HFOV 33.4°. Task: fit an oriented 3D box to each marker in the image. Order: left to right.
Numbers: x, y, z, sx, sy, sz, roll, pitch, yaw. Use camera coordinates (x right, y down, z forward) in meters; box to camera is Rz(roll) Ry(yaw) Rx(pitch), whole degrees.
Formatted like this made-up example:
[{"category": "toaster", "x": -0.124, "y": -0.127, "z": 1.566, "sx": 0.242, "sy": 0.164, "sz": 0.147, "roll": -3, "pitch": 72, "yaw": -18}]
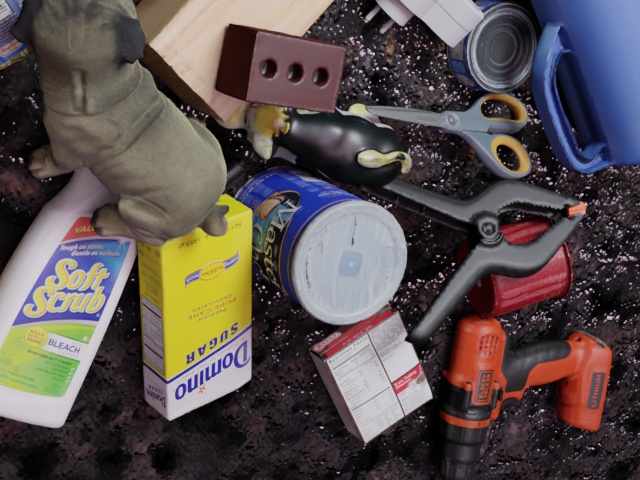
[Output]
[{"category": "marker", "x": -0.110, "y": -0.028, "z": 0.910, "sx": 0.121, "sy": 0.020, "sz": 0.020, "roll": -42, "pitch": 120, "yaw": -10}]

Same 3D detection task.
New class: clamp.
[{"category": "clamp", "x": 0.142, "y": -0.012, "z": 0.985, "sx": 0.209, "sy": 0.036, "sz": 0.164, "roll": -20, "pitch": 77, "yaw": -14}]

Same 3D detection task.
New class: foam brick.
[{"category": "foam brick", "x": -0.029, "y": -0.128, "z": 0.796, "sx": 0.078, "sy": 0.051, "sz": 0.053, "roll": 3, "pitch": 105, "yaw": -30}]

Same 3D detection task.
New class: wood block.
[{"category": "wood block", "x": -0.052, "y": -0.204, "z": 0.844, "sx": 0.206, "sy": 0.091, "sz": 0.090, "roll": -49, "pitch": 122, "yaw": -7}]

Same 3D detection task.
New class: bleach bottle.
[{"category": "bleach bottle", "x": -0.204, "y": 0.019, "z": 0.852, "sx": 0.102, "sy": 0.068, "sz": 0.251, "roll": 22, "pitch": 92, "yaw": -31}]

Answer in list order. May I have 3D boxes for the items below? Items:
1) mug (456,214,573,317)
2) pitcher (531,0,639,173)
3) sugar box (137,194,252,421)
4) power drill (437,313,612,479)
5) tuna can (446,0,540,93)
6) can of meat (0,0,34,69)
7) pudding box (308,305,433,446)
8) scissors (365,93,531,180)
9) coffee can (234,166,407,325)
[{"category": "mug", "x": 0.185, "y": 0.033, "z": 1.053, "sx": 0.081, "sy": 0.093, "sz": 0.117, "roll": -17, "pitch": 150, "yaw": -17}, {"category": "pitcher", "x": 0.259, "y": -0.188, "z": 0.975, "sx": 0.145, "sy": 0.149, "sz": 0.242, "roll": -16, "pitch": 127, "yaw": 24}, {"category": "sugar box", "x": -0.103, "y": 0.058, "z": 0.897, "sx": 0.093, "sy": 0.048, "sz": 0.176, "roll": -23, "pitch": 126, "yaw": -35}, {"category": "power drill", "x": 0.210, "y": 0.167, "z": 1.117, "sx": 0.187, "sy": 0.057, "sz": 0.184, "roll": 1, "pitch": 105, "yaw": -28}, {"category": "tuna can", "x": 0.163, "y": -0.181, "z": 0.997, "sx": 0.086, "sy": 0.034, "sz": 0.086, "roll": -8, "pitch": 109, "yaw": -25}, {"category": "can of meat", "x": -0.240, "y": -0.171, "z": 0.751, "sx": 0.057, "sy": 0.102, "sz": 0.084, "roll": -36, "pitch": 121, "yaw": -13}, {"category": "pudding box", "x": 0.051, "y": 0.129, "z": 1.033, "sx": 0.090, "sy": 0.039, "sz": 0.113, "roll": -31, "pitch": 115, "yaw": -15}, {"category": "scissors", "x": 0.129, "y": -0.091, "z": 0.977, "sx": 0.201, "sy": 0.016, "sz": 0.096, "roll": -16, "pitch": 83, "yaw": -40}, {"category": "coffee can", "x": -0.006, "y": 0.001, "z": 0.903, "sx": 0.102, "sy": 0.140, "sz": 0.103, "roll": -9, "pitch": 109, "yaw": -26}]
